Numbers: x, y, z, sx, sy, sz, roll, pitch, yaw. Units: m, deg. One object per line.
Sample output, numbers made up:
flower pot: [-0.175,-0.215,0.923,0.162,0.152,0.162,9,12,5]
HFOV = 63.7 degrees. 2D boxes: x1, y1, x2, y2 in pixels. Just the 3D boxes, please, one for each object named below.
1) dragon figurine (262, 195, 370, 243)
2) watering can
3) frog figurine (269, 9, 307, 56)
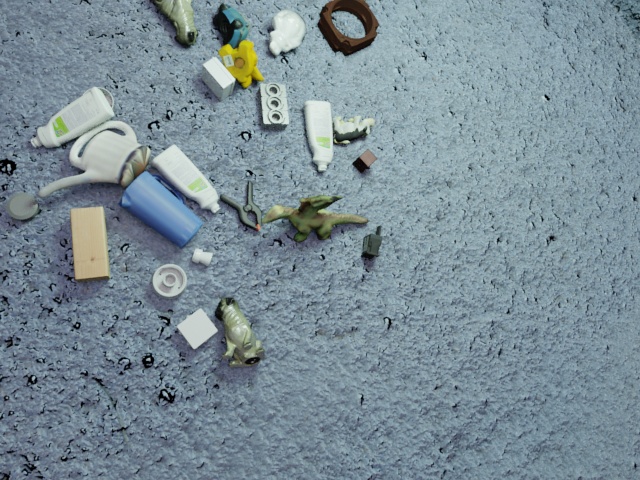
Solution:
dragon figurine: [0.005,-0.085,1.686,0.411,0.239,0.123,-7,76,-17]
watering can: [-0.660,-0.224,1.557,0.224,0.102,0.355,22,58,4]
frog figurine: [-0.129,-0.752,1.868,0.162,0.122,0.136,-50,115,-32]
